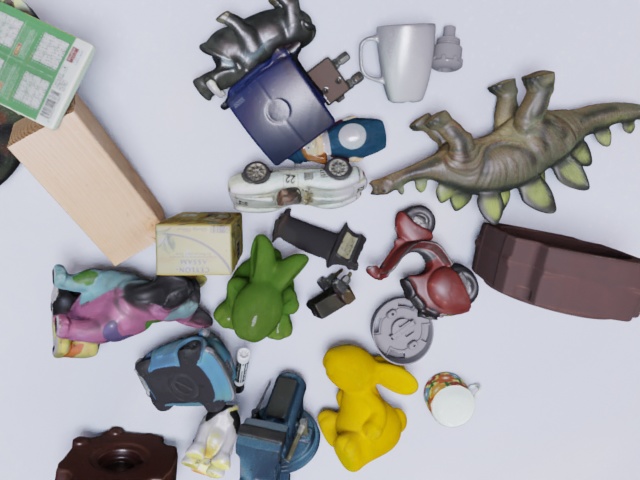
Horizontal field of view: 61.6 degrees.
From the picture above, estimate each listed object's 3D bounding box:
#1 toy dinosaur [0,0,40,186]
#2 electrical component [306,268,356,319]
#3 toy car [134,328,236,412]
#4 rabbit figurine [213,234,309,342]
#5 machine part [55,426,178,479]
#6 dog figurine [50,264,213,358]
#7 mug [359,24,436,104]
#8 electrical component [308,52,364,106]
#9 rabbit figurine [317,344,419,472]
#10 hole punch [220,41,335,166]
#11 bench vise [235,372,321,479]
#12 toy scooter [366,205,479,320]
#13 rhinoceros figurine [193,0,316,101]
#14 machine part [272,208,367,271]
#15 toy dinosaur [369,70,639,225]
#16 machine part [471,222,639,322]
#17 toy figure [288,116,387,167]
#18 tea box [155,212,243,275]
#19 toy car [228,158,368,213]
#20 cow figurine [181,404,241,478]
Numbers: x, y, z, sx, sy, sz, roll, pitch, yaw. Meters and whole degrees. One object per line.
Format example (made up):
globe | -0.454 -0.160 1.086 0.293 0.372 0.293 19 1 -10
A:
toy dinosaur | -0.475 -0.144 0.738 0.192 0.131 0.404 33 102 -7
electrical component | 0.017 0.079 0.805 0.078 0.102 0.045 -27 96 -9
toy car | -0.189 0.189 0.805 0.162 0.103 0.109 -14 108 25
rabbit figurine | -0.074 0.081 0.761 0.121 0.170 0.159 24 98 -7
machine part | -0.296 0.341 0.793 0.179 0.179 0.056 8 96 -4
dog figurine | -0.274 0.102 0.789 0.219 0.191 0.108 1 61 -27
mug | 0.111 -0.249 0.765 0.110 0.081 0.107 -7 108 -8
electrical component | 0.014 -0.231 0.791 0.094 0.021 0.063 -35 100 2
rabbit figurine | 0.067 0.236 0.819 0.162 0.122 0.173 -20 99 -5
hole punch | -0.053 -0.179 0.730 0.142 0.092 0.115 -33 132 17
bench vise | -0.064 0.330 0.801 0.129 0.224 0.240 1 126 1
toy scooter | 0.146 0.049 0.803 0.135 0.075 0.184 -32 90 -20
rhinoceros figurine | -0.098 -0.270 0.759 0.190 0.073 0.112 -31 110 0
machine part | -0.002 -0.002 0.807 0.139 0.084 0.039 19 139 2
toy dinosaur | 0.300 -0.138 0.786 0.472 0.105 0.198 -20 106 1
machine part | 0.333 0.041 0.760 0.201 0.201 0.087 12 101 -5
toy figure | 0.018 -0.145 0.790 0.155 0.057 0.064 -10 61 0
tea box | -0.161 0.001 0.744 0.098 0.170 0.068 0 99 -2
toy car | -0.032 -0.076 0.781 0.202 0.073 0.056 -3 65 -2
cow figurine | -0.163 0.308 0.826 0.068 0.167 0.098 23 55 -4
